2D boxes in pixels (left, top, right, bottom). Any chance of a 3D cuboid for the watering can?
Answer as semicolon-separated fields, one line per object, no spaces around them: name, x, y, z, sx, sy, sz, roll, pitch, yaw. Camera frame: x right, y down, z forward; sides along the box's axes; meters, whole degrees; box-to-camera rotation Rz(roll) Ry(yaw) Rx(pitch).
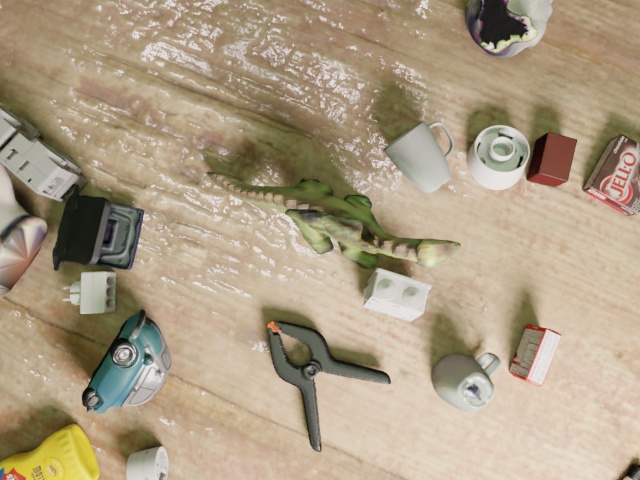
watering can;-0.582;0.022;0.818;0.225;0.104;0.347;31;93;3

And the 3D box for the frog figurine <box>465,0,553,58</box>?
frog figurine;0.333;-0.397;0.902;0.138;0.120;0.162;32;48;11

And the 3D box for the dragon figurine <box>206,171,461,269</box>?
dragon figurine;0.002;-0.039;0.766;0.410;0.242;0.122;17;89;-1
